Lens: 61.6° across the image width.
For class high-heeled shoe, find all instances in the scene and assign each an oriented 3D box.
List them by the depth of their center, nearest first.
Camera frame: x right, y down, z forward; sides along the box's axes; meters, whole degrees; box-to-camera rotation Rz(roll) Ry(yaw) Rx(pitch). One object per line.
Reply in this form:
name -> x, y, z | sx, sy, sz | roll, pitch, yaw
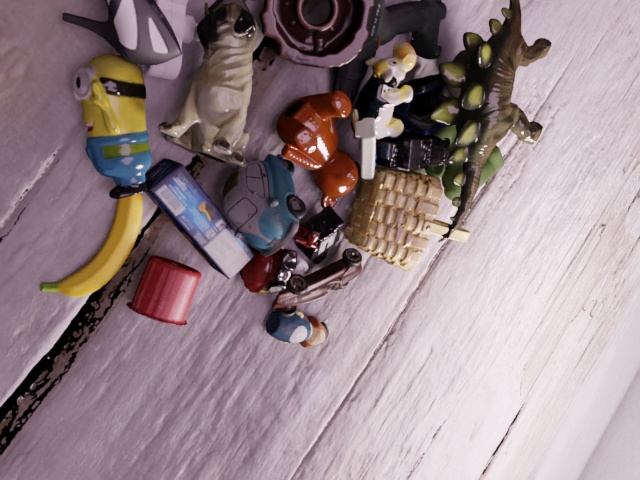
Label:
high-heeled shoe -> -0.221, -0.337, 0.626 | 0.145, 0.086, 0.248 | 10, 109, -9

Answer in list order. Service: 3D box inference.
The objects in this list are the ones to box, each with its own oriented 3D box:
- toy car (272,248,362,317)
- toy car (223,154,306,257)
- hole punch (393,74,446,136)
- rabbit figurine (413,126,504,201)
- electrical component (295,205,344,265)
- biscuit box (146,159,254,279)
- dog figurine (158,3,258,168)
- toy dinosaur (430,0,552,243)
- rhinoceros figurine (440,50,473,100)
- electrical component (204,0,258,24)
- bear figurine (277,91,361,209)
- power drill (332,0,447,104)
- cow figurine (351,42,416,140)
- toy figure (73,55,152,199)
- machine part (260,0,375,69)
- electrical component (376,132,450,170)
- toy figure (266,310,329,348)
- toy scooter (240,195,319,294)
toy car -> 0.001, 0.080, 0.975 | 0.202, 0.053, 0.089 | -24, 156, -39
toy car -> -0.093, -0.065, 0.812 | 0.103, 0.109, 0.162 | 19, 50, -39
hole punch -> 0.187, -0.249, 0.985 | 0.142, 0.116, 0.092 | -33, 116, -26
rabbit figurine -> 0.257, -0.177, 1.093 | 0.159, 0.121, 0.170 | -39, 108, -12
electrical component -> -0.002, -0.003, 0.971 | 0.075, 0.048, 0.119 | -36, 165, -18
biscuit box -> -0.185, -0.030, 0.816 | 0.059, 0.063, 0.202 | -45, 127, -15
dog figurine -> -0.131, -0.210, 0.754 | 0.121, 0.172, 0.190 | 20, 85, -10
toy dinosaur -> 0.289, -0.225, 0.944 | 0.198, 0.105, 0.470 | 2, 97, -31
rhinoceros figurine -> 0.294, -0.287, 1.060 | 0.073, 0.112, 0.190 | -49, 137, -10
electrical component -> -0.127, -0.318, 0.765 | 0.102, 0.045, 0.078 | -45, 126, -16
bear figurine -> 0.015, -0.139, 0.890 | 0.120, 0.132, 0.195 | -45, 122, -14
power drill -> 0.113, -0.345, 0.926 | 0.207, 0.086, 0.231 | -12, 122, -27
cow figurine -> 0.099, -0.244, 0.889 | 0.098, 0.068, 0.167 | -15, 139, -24
toy figure -> -0.263, -0.147, 0.702 | 0.089, 0.082, 0.180 | -30, 117, -48
machine part -> -0.006, -0.345, 0.804 | 0.179, 0.056, 0.179 | -4, 112, -9
electrical component -> 0.155, -0.167, 0.993 | 0.134, 0.115, 0.058 | -10, 110, -37
toy figure -> -0.034, 0.171, 1.013 | 0.064, 0.058, 0.154 | -38, 140, 29
toy scooter -> -0.061, 0.015, 0.881 | 0.075, 0.135, 0.183 | 17, 96, -42
